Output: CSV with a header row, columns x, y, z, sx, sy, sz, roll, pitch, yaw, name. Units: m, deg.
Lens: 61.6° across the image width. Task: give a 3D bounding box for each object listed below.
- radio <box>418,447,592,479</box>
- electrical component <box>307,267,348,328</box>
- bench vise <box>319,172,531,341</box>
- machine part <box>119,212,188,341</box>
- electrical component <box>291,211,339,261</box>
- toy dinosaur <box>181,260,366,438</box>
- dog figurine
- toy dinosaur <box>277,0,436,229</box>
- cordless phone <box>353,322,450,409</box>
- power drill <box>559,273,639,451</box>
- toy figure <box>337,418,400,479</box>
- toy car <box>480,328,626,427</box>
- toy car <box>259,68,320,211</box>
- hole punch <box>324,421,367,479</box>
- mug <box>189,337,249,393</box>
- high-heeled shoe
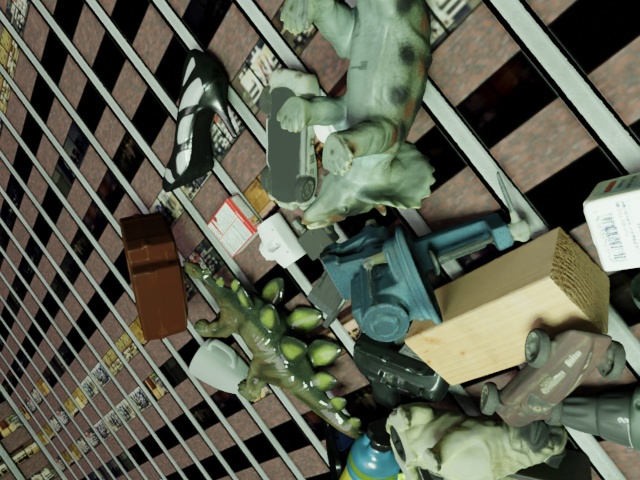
x,y,z,sx,sy,sz,roll,pitch,yaw,name
0.254,0.345,0.750,0.230,0.073,0.131,-3,111,40,radio
0.022,0.074,0.794,0.048,0.075,0.119,40,135,14,electrical component
0.122,0.020,0.639,0.241,0.224,0.128,-23,104,13,bench vise
-0.305,0.065,0.990,0.201,0.087,0.201,-133,35,-54,machine part
-0.002,-0.002,0.806,0.094,0.021,0.063,53,134,4,electrical component
-0.067,0.193,0.910,0.471,0.105,0.198,45,131,6,toy dinosaur
0.201,0.254,0.712,0.172,0.191,0.121,-133,32,-57,dog figurine
0.061,-0.188,0.577,0.131,0.192,0.404,22,109,39,toy dinosaur
0.124,0.204,0.792,0.147,0.089,0.184,16,134,31,cordless phone
0.357,0.138,0.553,0.232,0.086,0.207,7,113,37,power drill
0.072,0.353,0.814,0.089,0.082,0.180,13,116,10,toy figure
0.241,0.153,0.571,0.089,0.053,0.202,12,144,1,toy car
-0.040,-0.134,0.744,0.074,0.056,0.201,18,125,24,toy car
0.058,0.374,0.925,0.116,0.092,0.142,-121,20,-63,hole punch
-0.189,0.245,1.059,0.107,0.081,0.109,30,125,8,mug
-0.217,-0.178,0.848,0.249,0.086,0.145,-29,91,39,high-heeled shoe
